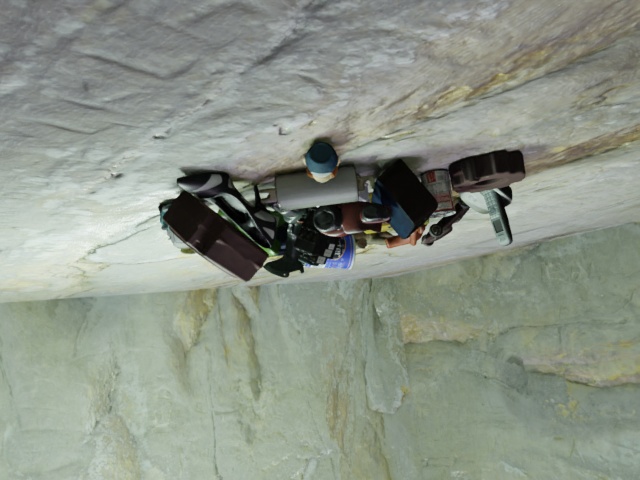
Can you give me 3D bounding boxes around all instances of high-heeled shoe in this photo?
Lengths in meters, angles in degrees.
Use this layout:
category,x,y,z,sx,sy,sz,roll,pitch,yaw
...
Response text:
category,x,y,z,sx,sy,sz,roll,pitch,yaw
high-heeled shoe,-0.186,-0.054,1.099,0.086,0.145,0.248,-17,168,39

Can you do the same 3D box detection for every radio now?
category,x,y,z,sx,sy,sz,roll,pitch,yaw
radio,0.185,-0.083,1.206,0.073,0.131,0.229,-39,171,-3

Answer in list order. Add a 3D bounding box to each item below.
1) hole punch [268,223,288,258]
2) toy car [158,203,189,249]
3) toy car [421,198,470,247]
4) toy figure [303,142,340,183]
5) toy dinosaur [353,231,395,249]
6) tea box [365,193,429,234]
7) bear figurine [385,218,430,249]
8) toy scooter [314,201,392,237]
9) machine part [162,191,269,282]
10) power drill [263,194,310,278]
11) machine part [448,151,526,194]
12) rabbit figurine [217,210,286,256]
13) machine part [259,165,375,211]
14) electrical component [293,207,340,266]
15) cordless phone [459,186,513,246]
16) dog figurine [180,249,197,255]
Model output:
category,x,y,z,sx,sy,sz,roll,pitch,yaw
hole punch,-0.106,-0.013,1.466,0.142,0.092,0.116,-6,-155,0
toy car,-0.325,-0.030,1.274,0.109,0.103,0.161,-4,168,-17
toy car,0.367,-0.050,1.551,0.202,0.053,0.089,-42,172,-22
toy figure,0.002,-0.141,1.008,0.064,0.058,0.154,30,174,6
toy dinosaur,0.071,-0.011,1.692,0.471,0.105,0.199,6,168,-38
tea box,0.189,-0.079,1.386,0.170,0.098,0.068,-8,170,14
bear figurine,0.248,-0.048,1.553,0.132,0.120,0.195,-5,169,9
toy scooter,0.085,-0.047,1.181,0.184,0.075,0.135,-6,175,31
machine part,-0.222,-0.005,1.147,0.201,0.087,0.201,35,175,45
power drill,-0.074,-0.018,1.294,0.086,0.207,0.232,18,-166,31
machine part,0.383,-0.151,1.229,0.179,0.056,0.179,-8,171,-1
rabbit figurine,-0.193,-0.024,1.385,0.159,0.121,0.170,5,180,-36
machine part,-0.007,-0.109,1.121,0.243,0.079,0.079,-7,170,2
electrical component,-0.003,-0.004,1.284,0.058,0.134,0.114,22,-179,30
cordless phone,0.437,-0.069,1.372,0.089,0.184,0.146,-9,171,-18
dog figurine,-0.297,0.004,1.502,0.219,0.108,0.192,5,168,-37
